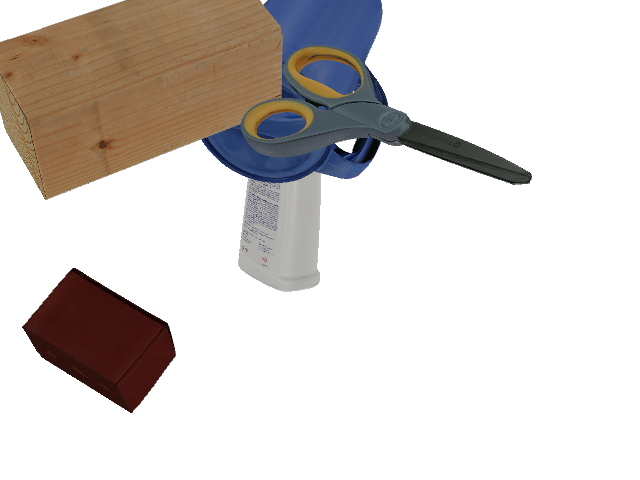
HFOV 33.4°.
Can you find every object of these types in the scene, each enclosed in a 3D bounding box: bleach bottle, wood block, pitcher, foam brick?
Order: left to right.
[{"bbox_3d":[-0.141,0.065,0.690,0.078,0.051,0.053,28,-26,16],"label":"foam brick"},{"bbox_3d":[-0.140,-0.125,0.832,0.205,0.090,0.091,-24,-33,-20],"label":"wood block"},{"bbox_3d":[-0.037,-0.077,1.196,0.067,0.251,0.103,-9,24,-40],"label":"bleach bottle"},{"bbox_3d":[-0.011,-0.167,1.021,0.145,0.149,0.242,-1,37,23],"label":"pitcher"}]

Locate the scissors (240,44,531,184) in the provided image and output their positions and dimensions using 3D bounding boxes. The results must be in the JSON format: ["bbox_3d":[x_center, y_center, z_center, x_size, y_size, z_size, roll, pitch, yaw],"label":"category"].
[{"bbox_3d":[0.023,-0.057,0.614,0.096,0.016,0.202,-36,45,-7],"label":"scissors"}]
